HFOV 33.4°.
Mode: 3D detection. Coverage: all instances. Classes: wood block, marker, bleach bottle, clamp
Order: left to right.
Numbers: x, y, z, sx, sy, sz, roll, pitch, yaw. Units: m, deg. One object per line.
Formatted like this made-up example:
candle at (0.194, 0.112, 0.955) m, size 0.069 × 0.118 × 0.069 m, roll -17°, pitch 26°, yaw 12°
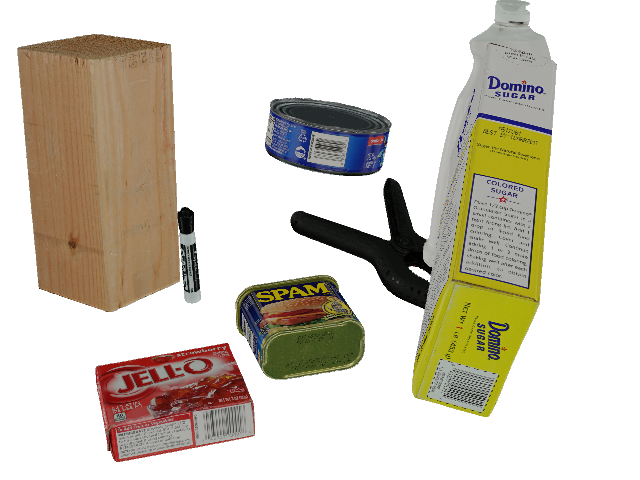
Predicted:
wood block at (-0.181, -0.059, 0.884) m, size 0.091 × 0.206 × 0.090 m, roll 14°, pitch 24°, yaw 32°
marker at (-0.147, 0.016, 1.196) m, size 0.020 × 0.121 × 0.020 m, roll -1°, pitch 33°, yaw 0°
clamp at (0.077, 0.014, 1.181) m, size 0.164 × 0.036 × 0.210 m, roll -16°, pitch 50°, yaw -33°
bleach bottle at (0.156, -0.095, 0.987) m, size 0.103 × 0.251 × 0.068 m, roll 8°, pitch 21°, yaw 12°

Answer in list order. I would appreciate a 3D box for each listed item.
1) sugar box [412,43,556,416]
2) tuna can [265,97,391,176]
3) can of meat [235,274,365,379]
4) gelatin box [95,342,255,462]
sugar box at (0.085, -0.010, 0.541) m, size 0.048 × 0.176 × 0.093 m, roll 15°, pitch -42°, yaw 3°
tuna can at (0.005, -0.073, 0.745) m, size 0.086 × 0.034 × 0.086 m, roll 9°, pitch 18°, yaw -3°
can of meat at (-0.018, 0.080, 0.974) m, size 0.102 × 0.057 × 0.084 m, roll -8°, pitch 28°, yaw -16°
gelatin box at (-0.092, 0.099, 0.664) m, size 0.089 × 0.030 × 0.073 m, roll -8°, pitch 25°, yaw -14°
